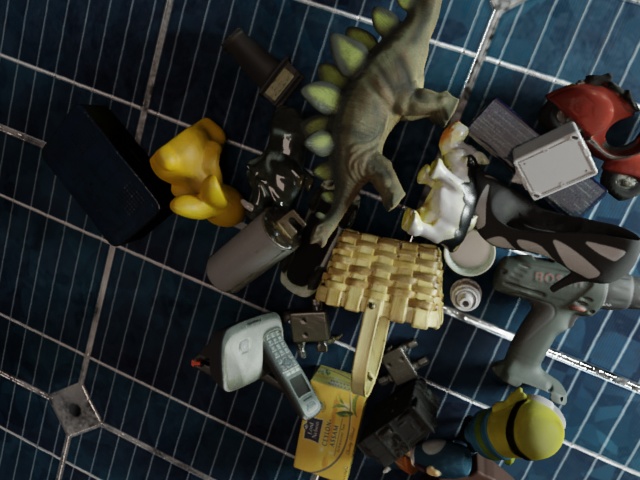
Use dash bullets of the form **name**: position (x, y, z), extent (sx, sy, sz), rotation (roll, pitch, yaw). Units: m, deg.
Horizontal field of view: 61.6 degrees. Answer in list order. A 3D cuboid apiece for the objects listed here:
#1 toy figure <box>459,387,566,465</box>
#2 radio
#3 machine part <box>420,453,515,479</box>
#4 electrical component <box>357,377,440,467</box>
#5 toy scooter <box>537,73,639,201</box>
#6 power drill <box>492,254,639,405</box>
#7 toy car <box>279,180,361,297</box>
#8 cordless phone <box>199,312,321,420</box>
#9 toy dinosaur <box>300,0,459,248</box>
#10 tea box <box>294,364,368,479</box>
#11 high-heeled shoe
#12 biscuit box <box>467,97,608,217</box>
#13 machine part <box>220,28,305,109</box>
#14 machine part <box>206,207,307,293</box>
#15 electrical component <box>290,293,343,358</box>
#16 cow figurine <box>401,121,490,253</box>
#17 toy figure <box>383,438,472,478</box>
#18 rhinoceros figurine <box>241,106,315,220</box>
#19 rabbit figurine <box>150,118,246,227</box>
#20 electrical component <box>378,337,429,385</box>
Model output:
- **toy figure**: position (0.279, 0.283, 0.788), extent (0.082, 0.089, 0.180), rotation (28, 143, -14)
- **radio**: position (-0.363, -0.109, 0.931), extent (0.131, 0.073, 0.229), rotation (-40, 87, 20)
- **machine part**: position (0.246, 0.439, 0.878), extent (0.180, 0.056, 0.179), rotation (3, 101, 13)
- **electrical component**: position (0.122, 0.291, 0.852), extent (0.134, 0.115, 0.058), rotation (-41, 86, 17)
- **toy scooter**: position (0.393, -0.154, 0.710), extent (0.184, 0.075, 0.135), rotation (45, 109, 0)
- **power drill**: position (0.353, 0.128, 0.774), extent (0.232, 0.086, 0.207), rotation (18, 109, 13)
- **toy car**: position (-0.002, -0.003, 0.860), extent (0.074, 0.056, 0.201), rotation (30, 106, 15)
- **cordless phone**: position (-0.085, 0.211, 0.832), extent (0.088, 0.146, 0.184), rotation (-44, 72, 30)
- **toy dinosaur**: position (0.088, -0.207, 0.744), extent (0.198, 0.105, 0.471), rotation (29, 86, -3)
- **tea box**: position (0.021, 0.309, 0.908), extent (0.098, 0.068, 0.169), rotation (12, 105, 12)
- **high-heeled shoe**: position (0.291, -0.039, 0.707), extent (0.249, 0.086, 0.145), rotation (55, 146, 19)
- **biscuit box**: position (0.299, -0.111, 0.752), extent (0.203, 0.059, 0.063), rotation (42, 107, 5)
- **machine part**: position (-0.093, -0.273, 0.842), extent (0.139, 0.039, 0.084), rotation (41, 117, 3)
- **machine part**: position (-0.108, 0.018, 0.855), extent (0.243, 0.079, 0.079), rotation (-36, 90, 40)
- **electrical component**: position (-0.007, 0.141, 0.893), extent (0.078, 0.045, 0.102), rotation (-10, 99, 13)
- **cow figurine**: position (0.183, -0.072, 0.732), extent (0.098, 0.068, 0.167), rotation (22, 93, -6)
- **toy figure**: position (0.164, 0.347, 0.864), extent (0.155, 0.064, 0.057), rotation (-9, 77, 34)
- **rhinoceros figurine**: position (-0.065, -0.114, 0.845), extent (0.112, 0.073, 0.190), rotation (22, 106, 9)
- **rabbit figurine**: position (-0.178, -0.091, 0.855), extent (0.122, 0.162, 0.173), rotation (-33, 109, 7)
- **electrical component**: position (0.128, 0.201, 0.881), extent (0.094, 0.021, 0.063), rotation (-33, 91, 20)
